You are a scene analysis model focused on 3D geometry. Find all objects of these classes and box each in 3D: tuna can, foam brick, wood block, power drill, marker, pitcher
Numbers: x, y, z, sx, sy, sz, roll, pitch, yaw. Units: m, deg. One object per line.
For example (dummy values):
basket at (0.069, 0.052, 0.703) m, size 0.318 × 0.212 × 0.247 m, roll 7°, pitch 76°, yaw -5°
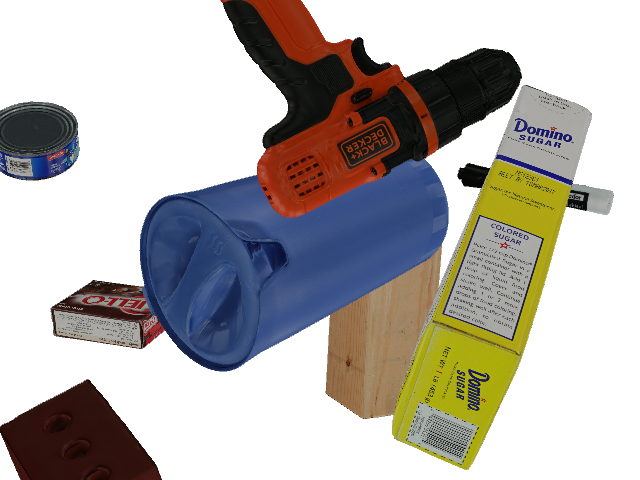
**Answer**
tuna can at (-0.277, -0.096, 1.031) m, size 0.086 × 0.034 × 0.086 m, roll 3°, pitch 42°, yaw -3°
foam brick at (-0.115, 0.119, 0.528) m, size 0.052 × 0.051 × 0.078 m, roll -28°, pitch 42°, yaw -24°
wood block at (0.068, 0.081, 1.183) m, size 0.090 × 0.206 × 0.091 m, roll -3°, pitch 13°, yaw -28°
power drill at (0.016, -0.131, 0.667) m, size 0.184 × 0.187 × 0.057 m, roll -28°, pitch 7°, yaw -11°
marker at (0.164, -0.041, 0.826) m, size 0.121 × 0.020 × 0.020 m, roll 14°, pitch 6°, yaw 25°
pitcher at (-0.018, 0.002, 0.849) m, size 0.149 × 0.145 × 0.242 m, roll 34°, pitch 38°, yaw 32°

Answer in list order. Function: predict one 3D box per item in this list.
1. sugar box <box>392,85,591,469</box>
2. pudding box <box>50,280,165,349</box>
sugar box at (0.087, 0.013, 0.520) m, size 0.048 × 0.093 × 0.176 m, roll 22°, pitch 48°, yaw 9°
pudding box at (-0.223, 0.080, 1.169) m, size 0.114 × 0.039 × 0.090 m, roll 4°, pitch 18°, yaw 19°
